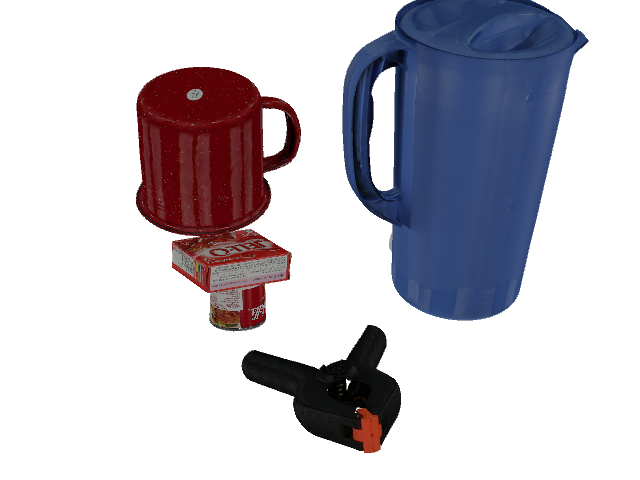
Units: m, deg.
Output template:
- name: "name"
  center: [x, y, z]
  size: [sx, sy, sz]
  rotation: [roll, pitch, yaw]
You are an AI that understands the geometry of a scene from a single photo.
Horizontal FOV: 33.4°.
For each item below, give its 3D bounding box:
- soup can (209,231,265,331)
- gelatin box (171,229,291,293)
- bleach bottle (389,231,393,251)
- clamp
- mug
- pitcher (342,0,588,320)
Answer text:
- name: "soup can"
  center: [-0.099, 0.047, 1.263]
  size: [0.068, 0.102, 0.068]
  rotation: [0, 20, 0]
- name: "gelatin box"
  center: [-0.082, 0.017, 0.985]
  size: [0.089, 0.030, 0.073]
  rotation: [-9, 23, -32]
- name: "bleach bottle"
  center: [0.129, -0.086, 1.014]
  size: [0.103, 0.251, 0.068]
  rotation: [23, 40, 23]
- name: "clamp"
  center: [0.003, 0.111, 0.808]
  size: [0.120, 0.039, 0.171]
  rotation: [-14, 16, -2]
- name: "mug"
  center: [-0.068, -0.065, 0.714]
  size: [0.117, 0.081, 0.093]
  rotation: [-12, 39, -17]
- name: "pitcher"
  center: [0.106, -0.060, 0.830]
  size: [0.149, 0.243, 0.144]
  rotation: [16, 35, 20]
